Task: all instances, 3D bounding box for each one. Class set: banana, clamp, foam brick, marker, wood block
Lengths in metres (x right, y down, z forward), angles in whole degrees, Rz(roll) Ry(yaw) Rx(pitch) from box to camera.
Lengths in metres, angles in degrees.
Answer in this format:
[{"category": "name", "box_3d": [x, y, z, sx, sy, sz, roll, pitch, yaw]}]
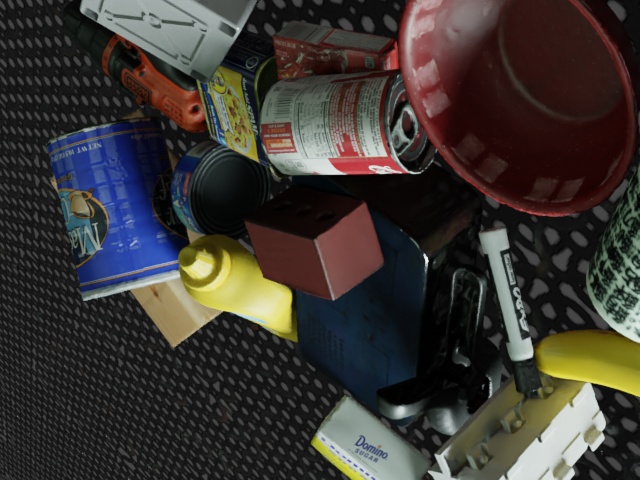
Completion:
[{"category": "banana", "box_3d": [0.213, 0.094, 0.690, 0.198, 0.037, 0.069, 24, 138, 40]}, {"category": "clamp", "box_3d": [0.104, 0.089, 0.785, 0.039, 0.120, 0.171, 33, 178, 29]}, {"category": "foam brick", "box_3d": [-0.005, 0.001, 0.739, 0.078, 0.052, 0.051, 14, 130, 45]}, {"category": "marker", "box_3d": [0.133, 0.051, 0.741, 0.020, 0.020, 0.121, -9, 96, 56]}, {"category": "wood block", "box_3d": [-0.160, -0.010, 1.042, 0.206, 0.090, 0.091, 54, 148, 0]}]

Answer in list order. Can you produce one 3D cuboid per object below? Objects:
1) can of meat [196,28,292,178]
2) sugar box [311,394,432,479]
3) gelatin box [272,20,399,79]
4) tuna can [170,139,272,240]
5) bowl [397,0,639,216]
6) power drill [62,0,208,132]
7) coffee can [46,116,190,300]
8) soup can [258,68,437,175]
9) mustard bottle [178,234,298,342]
[{"category": "can of meat", "box_3d": [-0.049, -0.109, 0.825, 0.084, 0.057, 0.102, 28, 140, 40]}, {"category": "sugar box", "box_3d": [0.041, 0.190, 0.951, 0.093, 0.048, 0.176, 38, 169, 8]}, {"category": "gelatin box", "box_3d": [0.013, -0.110, 0.750, 0.089, 0.030, 0.073, 16, 133, 28]}, {"category": "tuna can", "box_3d": [-0.085, -0.043, 0.911, 0.034, 0.086, 0.086, 16, 133, 47]}, {"category": "bowl", "box_3d": [0.122, -0.096, 0.607, 0.162, 0.055, 0.162, 34, 144, 29]}, {"category": "power drill", "box_3d": [-0.151, -0.198, 0.878, 0.184, 0.057, 0.188, 36, 148, 20]}, {"category": "coffee can", "box_3d": [-0.172, -0.027, 0.931, 0.103, 0.102, 0.140, -13, 90, 57]}, {"category": "soup can", "box_3d": [0.018, -0.076, 0.699, 0.102, 0.068, 0.068, 1, 123, 34]}, {"category": "mustard bottle", "box_3d": [-0.063, 0.037, 0.893, 0.096, 0.058, 0.191, 30, 179, 28]}]
